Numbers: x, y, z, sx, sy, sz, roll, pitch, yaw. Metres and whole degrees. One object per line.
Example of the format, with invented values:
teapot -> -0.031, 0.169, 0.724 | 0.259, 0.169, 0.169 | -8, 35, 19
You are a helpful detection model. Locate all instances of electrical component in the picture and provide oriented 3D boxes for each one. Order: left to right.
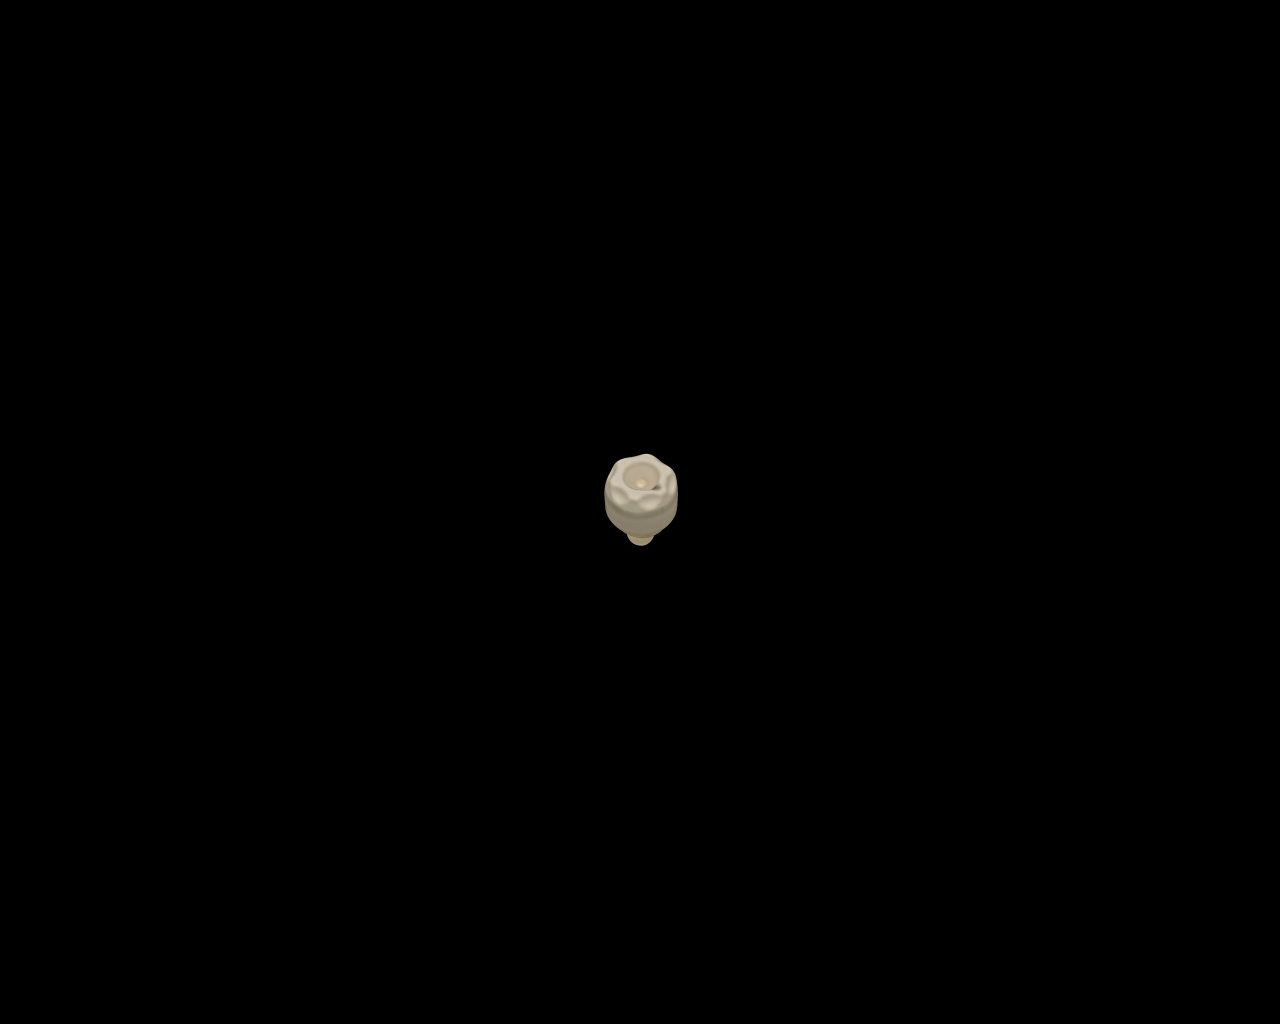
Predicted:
electrical component -> 0.001, -0.003, 0.650 | 0.043, 0.043, 0.062 | 0, -39, 0
